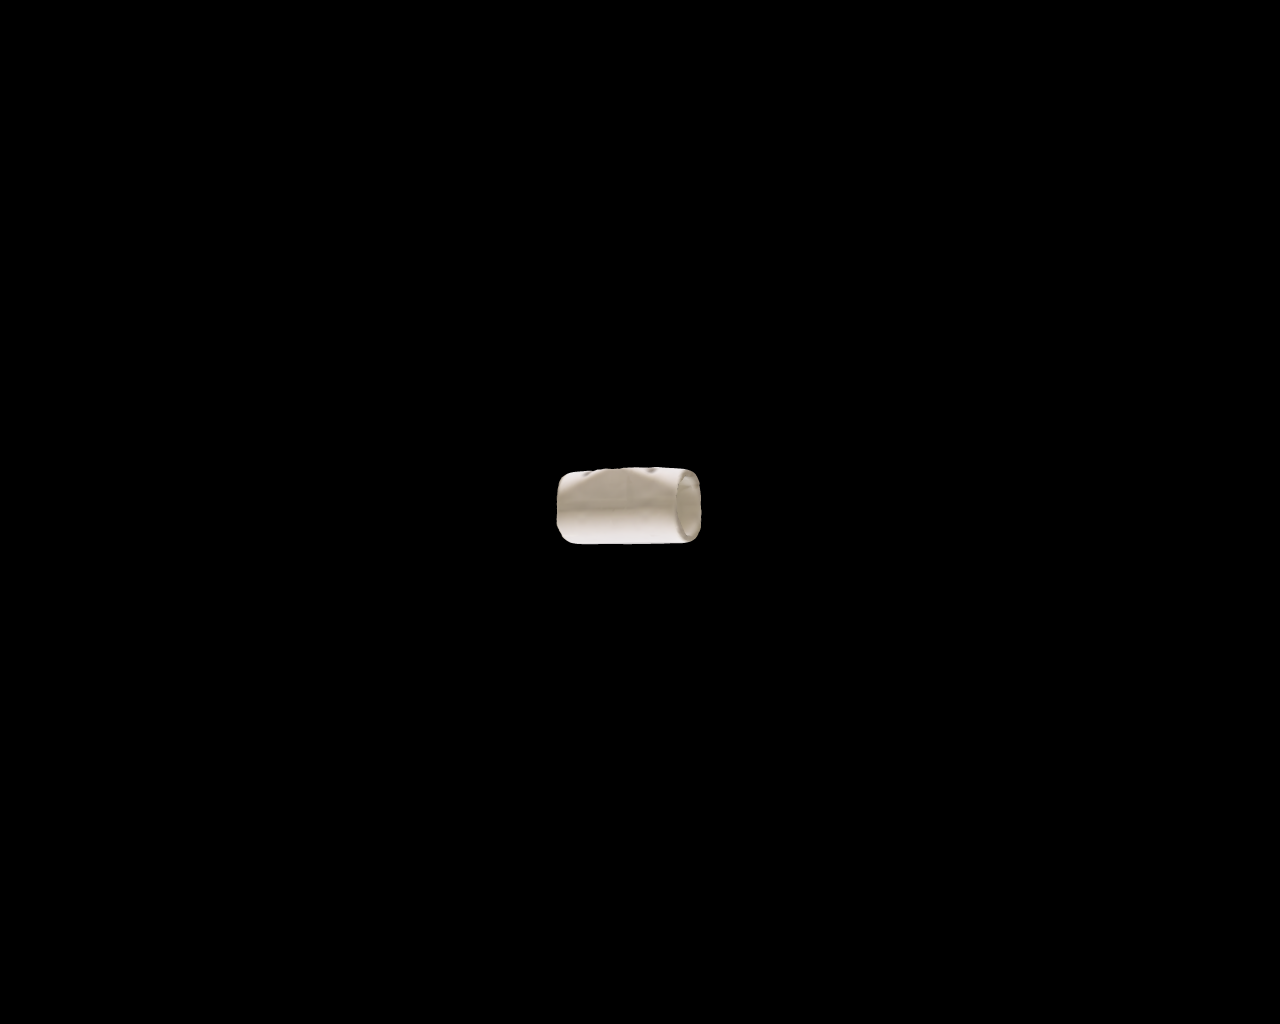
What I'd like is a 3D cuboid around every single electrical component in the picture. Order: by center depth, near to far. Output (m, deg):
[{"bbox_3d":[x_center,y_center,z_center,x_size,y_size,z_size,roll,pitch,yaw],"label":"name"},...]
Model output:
[{"bbox_3d":[0.001,-0.003,0.650,0.077,0.044,0.079,-1,-3,24],"label":"electrical component"}]
